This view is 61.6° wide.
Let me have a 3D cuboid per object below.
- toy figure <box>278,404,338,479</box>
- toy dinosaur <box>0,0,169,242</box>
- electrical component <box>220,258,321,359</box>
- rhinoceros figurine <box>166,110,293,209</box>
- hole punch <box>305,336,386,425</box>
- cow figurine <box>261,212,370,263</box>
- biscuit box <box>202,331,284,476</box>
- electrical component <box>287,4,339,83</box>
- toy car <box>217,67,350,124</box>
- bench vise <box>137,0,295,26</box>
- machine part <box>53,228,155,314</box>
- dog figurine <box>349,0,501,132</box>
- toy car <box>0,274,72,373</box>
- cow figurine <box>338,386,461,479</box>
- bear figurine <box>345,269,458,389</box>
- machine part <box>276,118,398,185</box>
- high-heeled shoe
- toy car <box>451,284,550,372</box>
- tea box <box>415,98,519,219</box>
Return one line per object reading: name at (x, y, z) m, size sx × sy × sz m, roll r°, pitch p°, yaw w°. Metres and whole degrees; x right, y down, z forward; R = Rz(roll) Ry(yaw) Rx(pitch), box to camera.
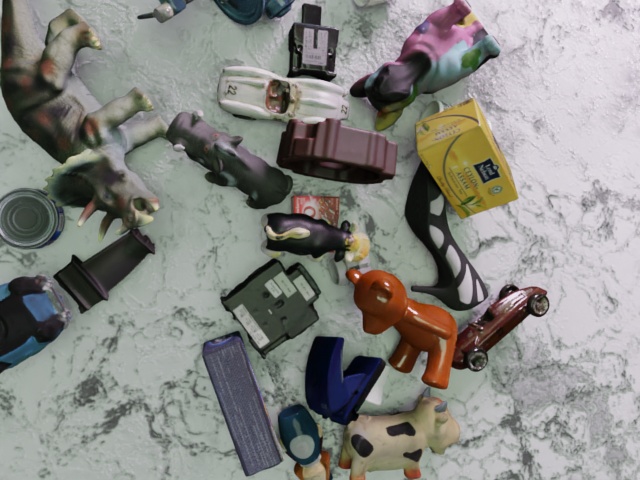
toy figure at (-0.020, 0.332, 0.834) m, size 0.064 × 0.058 × 0.154 m, roll -17°, pitch 99°, yaw 26°
toy dinosaur at (-0.343, -0.179, 0.718) m, size 0.192 × 0.131 × 0.404 m, roll -40°, pitch 93°, yaw -9°
electrical component at (-0.067, 0.095, 0.814) m, size 0.134 × 0.058 × 0.114 m, roll -34°, pitch 101°, yaw -10°
rhinoceros figurine at (-0.130, -0.109, 0.766) m, size 0.190 × 0.112 × 0.073 m, roll 33°, pitch 87°, yaw -20°
hole punch at (0.021, 0.205, 0.803) m, size 0.092 × 0.142 × 0.116 m, roll 37°, pitch 70°, yaw -13°
cow figurine at (0.000, -0.004, 0.774) m, size 0.167 × 0.098 × 0.068 m, roll 6°, pitch 84°, yaw -11°
biscuit box at (-0.116, 0.241, 0.805) m, size 0.063 × 0.059 × 0.202 m, roll -19°, pitch 96°, yaw -10°
electrical component at (-0.010, -0.304, 0.820) m, size 0.075 × 0.048 × 0.119 m, roll 6°, pitch 92°, yaw -14°
toy car at (-0.052, -0.210, 0.808) m, size 0.202 × 0.056 × 0.073 m, roll 7°, pitch 90°, yaw -12°
bench vise at (-0.148, -0.384, 0.739) m, size 0.240 × 0.129 × 0.223 m, roll -46°, pitch 121°, yaw -26°
machine part at (-0.303, 0.036, 0.768) m, size 0.139 × 0.039 × 0.084 m, roll -35°, pitch 93°, yaw -8°
dog figurine at (0.158, -0.267, 0.836) m, size 0.219 × 0.191 × 0.108 m, roll -33°, pitch 96°, yaw 23°
toy car at (-0.404, 0.105, 0.713) m, size 0.162 × 0.103 × 0.109 m, roll -29°, pitch 96°, yaw 0°
cow figurine at (0.131, 0.307, 0.853) m, size 0.195 × 0.085 × 0.127 m, roll 1°, pitch 99°, yaw -15°
bear figurine at (0.116, 0.128, 0.804) m, size 0.195 × 0.120 × 0.132 m, roll 27°, pitch 82°, yaw -34°
machine part at (0.024, -0.123, 0.773) m, size 0.179 × 0.179 × 0.056 m, roll 10°, pitch 86°, yaw -13°
high-heeled shoe at (0.216, -0.008, 0.867) m, size 0.145 × 0.086 × 0.248 m, roll 3°, pitch 94°, yaw -18°
toy car at (0.283, 0.135, 0.877) m, size 0.202 × 0.089 × 0.053 m, roll -38°, pitch 104°, yaw -8°
tea box at (0.220, -0.116, 0.803) m, size 0.098 × 0.068 × 0.169 m, roll -22°, pitch 134°, yaw 28°
